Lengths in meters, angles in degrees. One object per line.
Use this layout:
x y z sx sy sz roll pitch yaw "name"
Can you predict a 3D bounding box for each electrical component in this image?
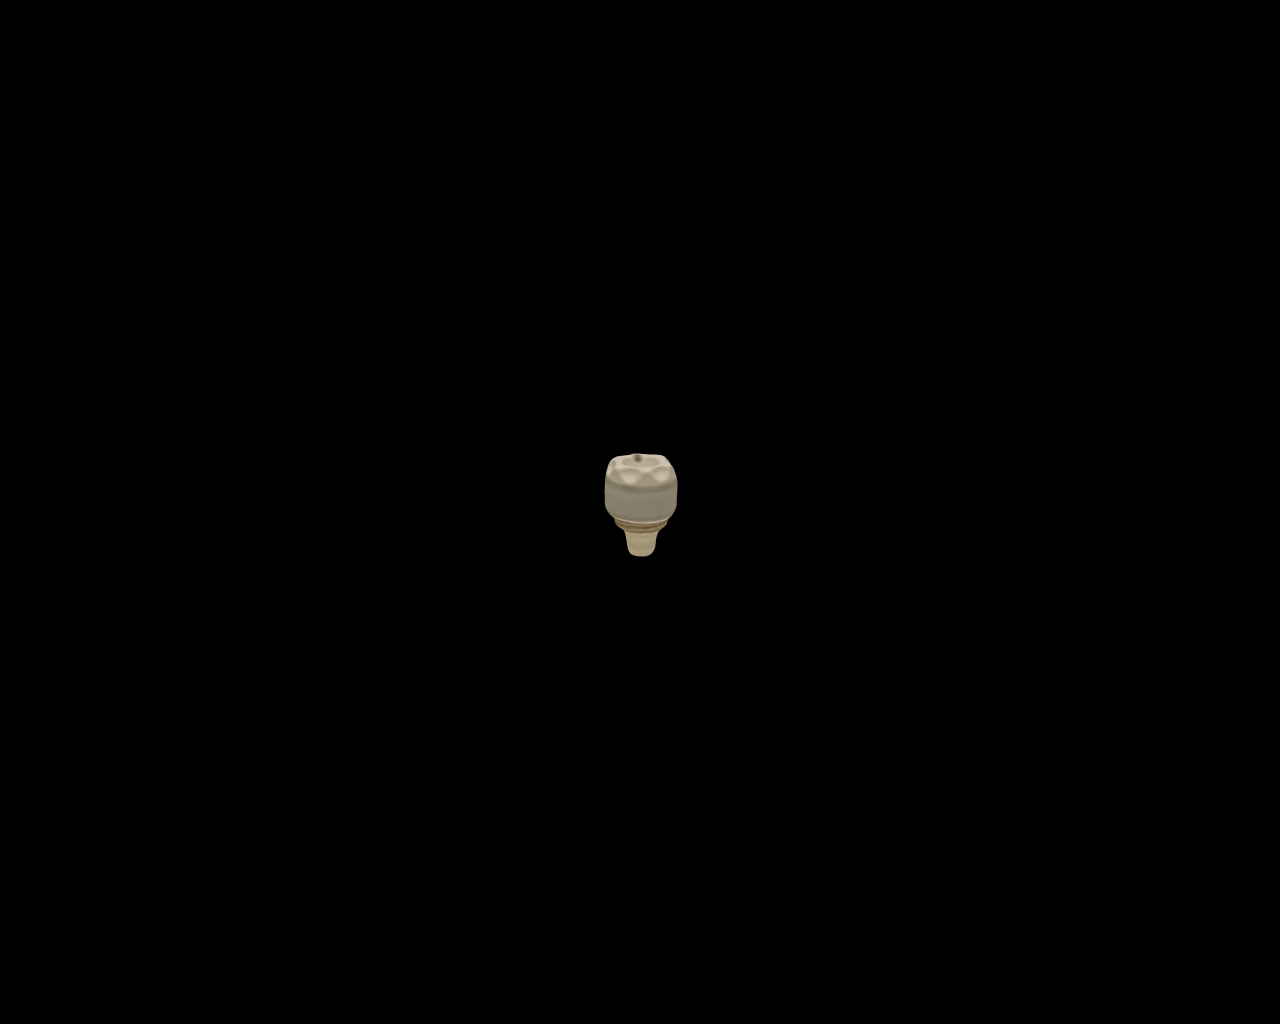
0.001 -0.003 0.650 0.043 0.062 0.043 0 20 0 "electrical component"
